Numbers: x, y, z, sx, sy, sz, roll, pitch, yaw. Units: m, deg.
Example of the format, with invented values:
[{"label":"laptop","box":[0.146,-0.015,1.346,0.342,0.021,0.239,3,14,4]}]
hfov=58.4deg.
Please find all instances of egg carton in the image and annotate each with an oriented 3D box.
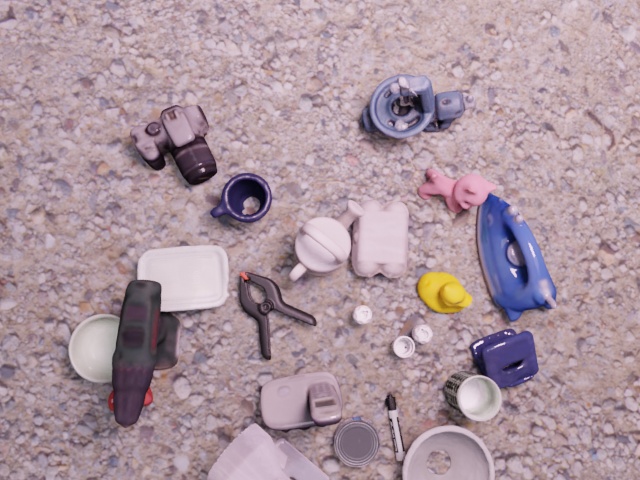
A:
[{"label":"egg carton","box":[0.115,-0.002,1.095,0.107,0.069,0.150,3,83,-3]}]

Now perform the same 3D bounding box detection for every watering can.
[{"label":"watering can","box":[0.008,0.002,1.024,0.101,0.194,0.173,20,83,-1]}]

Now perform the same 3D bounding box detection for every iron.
[{"label":"iron","box":[0.371,0.018,1.073,0.118,0.141,0.258,-18,85,-5]}]

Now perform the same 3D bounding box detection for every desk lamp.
[{"label":"desk lamp","box":[-0.079,0.403,0.964,0.203,0.213,0.118,38,83,1]}]

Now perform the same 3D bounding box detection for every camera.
[{"label":"camera","box":[-0.263,-0.171,1.073,0.143,0.100,0.137,-27,86,-6]}]

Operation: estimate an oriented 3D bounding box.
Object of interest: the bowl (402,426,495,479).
[{"label":"bowl","box":[0.228,0.420,1.052,0.167,0.074,0.167,0,84,-4]}]

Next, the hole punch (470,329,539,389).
[{"label":"hole punch","box":[0.354,0.225,1.074,0.108,0.091,0.101,-20,85,-6]}]

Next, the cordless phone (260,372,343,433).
[{"label":"cordless phone","box":[-0.031,0.290,0.994,0.147,0.185,0.094,-11,84,-5]}]

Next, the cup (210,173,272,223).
[{"label":"cup","box":[-0.146,-0.066,1.072,0.118,0.095,0.092,-27,86,-6]}]

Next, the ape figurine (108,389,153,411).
[{"label":"ape figurine","box":[-0.341,0.281,1.022,0.078,0.092,0.076,12,83,-2]}]

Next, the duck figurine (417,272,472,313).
[{"label":"duck figurine","box":[0.239,0.099,1.083,0.104,0.086,0.077,27,83,0]}]

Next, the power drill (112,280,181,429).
[{"label":"power drill","box":[-0.296,0.185,0.977,0.075,0.208,0.230,2,83,-3]}]

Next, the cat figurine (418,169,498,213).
[{"label":"cat figurine","box":[0.263,-0.100,1.091,0.128,0.117,0.067,22,83,-1]}]

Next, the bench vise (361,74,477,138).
[{"label":"bench vise","box":[0.187,-0.266,1.053,0.207,0.219,0.121,-24,85,-6]}]
